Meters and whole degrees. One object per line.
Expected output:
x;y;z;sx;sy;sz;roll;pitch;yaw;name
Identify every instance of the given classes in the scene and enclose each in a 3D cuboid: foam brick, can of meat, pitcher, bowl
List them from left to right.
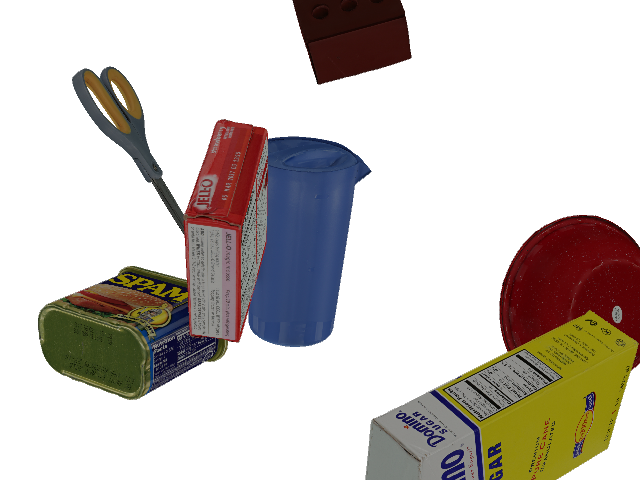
-0.129;0.062;0.729;0.102;0.057;0.083;13;22;30;can of meat
-0.039;0.002;1.299;0.149;0.243;0.144;18;25;28;pitcher
0.024;-0.162;0.806;0.078;0.053;0.051;-16;-33;1;foam brick
0.237;0.060;0.917;0.161;0.162;0.055;0;4;-21;bowl

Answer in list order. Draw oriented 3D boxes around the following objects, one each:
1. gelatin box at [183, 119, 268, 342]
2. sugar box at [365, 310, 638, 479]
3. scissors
-0.047;-0.004;0.543;0.030;0.073;0.089;8;-44;4;gelatin box
0.106;0.114;0.623;0.175;0.093;0.048;-23;42;-33;sugar box
-0.157;-0.080;0.983;0.016;0.201;0.096;-26;27;19;scissors
